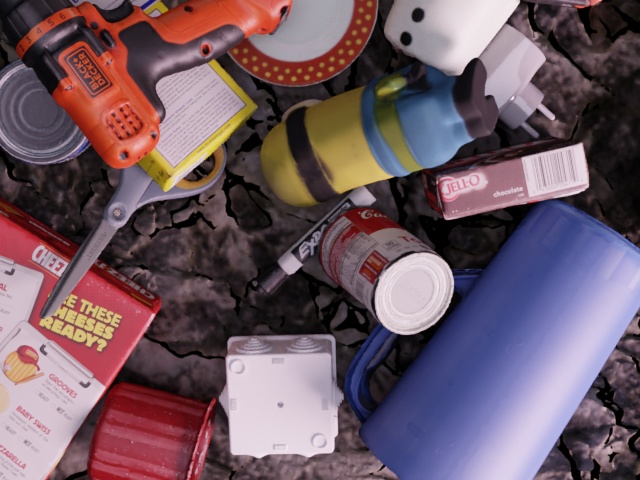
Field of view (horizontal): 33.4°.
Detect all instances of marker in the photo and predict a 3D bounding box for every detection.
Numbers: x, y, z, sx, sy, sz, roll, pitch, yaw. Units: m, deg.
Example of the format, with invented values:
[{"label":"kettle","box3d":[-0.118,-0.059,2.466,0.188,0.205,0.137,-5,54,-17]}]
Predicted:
[{"label":"marker","box3d":[-0.006,0.001,0.858,0.121,0.020,0.020,-42,97,5]}]

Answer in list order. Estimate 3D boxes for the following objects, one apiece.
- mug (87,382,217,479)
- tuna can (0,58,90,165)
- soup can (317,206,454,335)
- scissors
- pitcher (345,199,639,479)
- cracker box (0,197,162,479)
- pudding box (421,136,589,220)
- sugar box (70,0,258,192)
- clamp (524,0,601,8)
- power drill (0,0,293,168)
[{"label":"mug","box3d":[-0.135,0.168,0.852,0.081,0.093,0.117,14,134,2]},{"label":"tuna can","box3d":[-0.215,-0.102,0.833,0.086,0.034,0.086,0,98,-1]},{"label":"soup can","box3d":[0.048,0.022,0.811,0.068,0.102,0.068,-9,114,-21]},{"label":"scissors","box3d":[-0.135,-0.020,0.818,0.096,0.016,0.201,21,73,-15]},{"label":"pitcher","box3d":[0.140,0.087,0.827,0.149,0.145,0.243,33,92,-18]},{"label":"cracker box","box3d":[-0.250,0.096,0.842,0.164,0.072,0.214,33,95,-6]},{"label":"pudding box","box3d":[0.139,-0.049,0.818,0.113,0.090,0.039,-11,100,0]},{"label":"sugar box","box3d":[-0.142,-0.132,0.806,0.176,0.048,0.093,47,67,-1]},{"label":"clamp","box3d":[0.143,-0.235,0.818,0.120,0.039,0.171,-38,97,7]},{"label":"power drill","box3d":[-0.129,-0.169,0.762,0.187,0.057,0.184,-37,95,-17]}]
